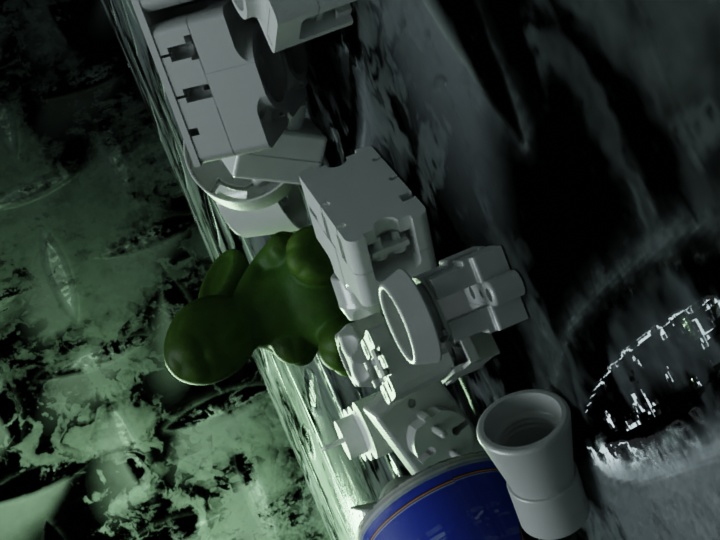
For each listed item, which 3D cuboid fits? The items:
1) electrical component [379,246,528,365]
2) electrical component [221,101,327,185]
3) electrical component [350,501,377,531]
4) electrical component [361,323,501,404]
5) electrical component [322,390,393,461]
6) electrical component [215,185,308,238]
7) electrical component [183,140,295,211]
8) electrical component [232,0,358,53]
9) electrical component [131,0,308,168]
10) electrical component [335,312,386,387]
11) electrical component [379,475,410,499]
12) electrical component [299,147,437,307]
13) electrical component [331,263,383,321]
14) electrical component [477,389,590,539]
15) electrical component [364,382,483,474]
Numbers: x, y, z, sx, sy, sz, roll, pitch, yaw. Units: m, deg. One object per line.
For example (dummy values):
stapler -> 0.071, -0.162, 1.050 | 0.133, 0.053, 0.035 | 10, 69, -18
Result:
electrical component -> 0.042, 0.016, 0.515 | 0.066, 0.055, 0.048 | -177, 65, -79
electrical component -> -0.060, -0.107, 0.784 | 0.047, 0.066, 0.076 | -128, 48, -56
electrical component -> 0.044, 0.181, 0.746 | 0.099, 0.100, 0.048 | 119, 140, -77
electrical component -> 0.036, 0.043, 0.586 | 0.081, 0.064, 0.042 | 107, 139, -74
electrical component -> 0.001, 0.145, 0.958 | 0.138, 0.074, 0.052 | 118, 129, -77
electrical component -> -0.087, -0.077, 0.949 | 0.099, 0.064, 0.099 | -13, -90, -69
electrical component -> -0.091, -0.098, 0.862 | 0.064, 0.099, 0.099 | 84, 162, -77
electrical component -> -0.045, -0.169, 0.573 | 0.050, 0.056, 0.089 | 126, 121, -78
electrical component -> -0.091, -0.173, 0.664 | 0.105, 0.060, 0.186 | -69, -35, -60
electrical component -> 0.019, 0.047, 0.686 | 0.043, 0.062, 0.043 | 158, 90, -80
electrical component -> 0.043, 0.205, 0.925 | 0.047, 0.055, 0.055 | 150, 97, -84
electrical component -> 0.005, -0.024, 0.638 | 0.089, 0.050, 0.055 | -125, 17, -52
electrical component -> 0.000, 0.000, 0.739 | 0.043, 0.043, 0.062 | -147, 37, -73
electrical component -> 0.085, 0.095, 0.508 | 0.065, 0.044, 0.044 | 68, 171, -29
electrical component -> 0.046, 0.102, 0.665 | 0.065, 0.047, 0.077 | 54, 171, -10
